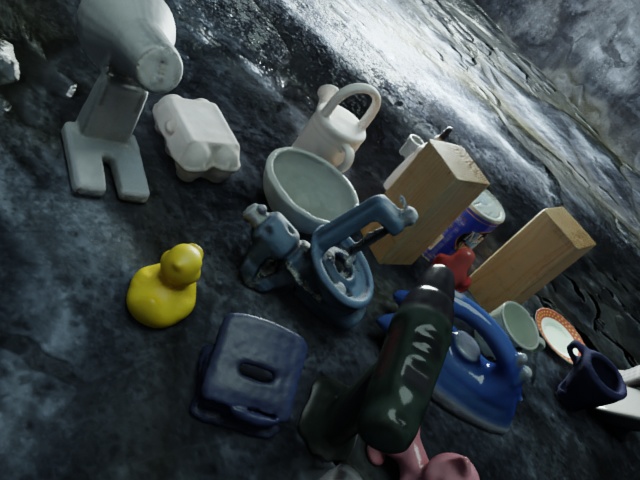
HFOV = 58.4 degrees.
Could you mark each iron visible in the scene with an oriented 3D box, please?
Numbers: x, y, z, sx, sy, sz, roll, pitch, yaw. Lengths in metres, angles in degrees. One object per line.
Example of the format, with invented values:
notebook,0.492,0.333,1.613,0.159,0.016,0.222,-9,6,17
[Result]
iron,0.212,0.158,0.817,0.258,0.141,0.119,41,35,3

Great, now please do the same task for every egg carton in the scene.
egg carton,-0.187,-0.154,0.860,0.107,0.069,0.150,-4,54,-44

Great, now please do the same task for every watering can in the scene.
watering can,0.026,-0.197,0.990,0.101,0.193,0.172,-12,59,-48

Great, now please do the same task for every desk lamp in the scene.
desk lamp,-0.245,-0.193,0.727,0.118,0.213,0.203,4,48,-39

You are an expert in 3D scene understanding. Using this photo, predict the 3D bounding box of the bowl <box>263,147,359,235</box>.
bowl,-0.025,-0.064,0.903,0.168,0.074,0.167,24,38,-20

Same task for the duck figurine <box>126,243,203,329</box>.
duck figurine,-0.167,0.043,0.649,0.077,0.086,0.105,36,36,-4

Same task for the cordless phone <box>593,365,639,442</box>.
cordless phone,0.573,0.254,0.998,0.094,0.185,0.148,44,36,7

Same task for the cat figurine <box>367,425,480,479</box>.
cat figurine,0.129,0.260,0.652,0.067,0.117,0.127,-3,53,-43

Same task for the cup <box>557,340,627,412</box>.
cup,0.444,0.239,0.976,0.092,0.094,0.117,-10,58,-47

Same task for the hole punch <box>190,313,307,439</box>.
hole punch,-0.073,0.147,0.618,0.109,0.091,0.101,24,38,-21

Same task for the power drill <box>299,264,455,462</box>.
power drill,0.067,0.149,0.639,0.076,0.208,0.230,34,36,-6

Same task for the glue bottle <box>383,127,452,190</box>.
glue bottle,0.199,-0.156,1.118,0.078,0.173,0.037,-10,57,-47

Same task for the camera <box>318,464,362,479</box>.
camera,0.032,0.305,0.531,0.143,0.100,0.137,43,36,6

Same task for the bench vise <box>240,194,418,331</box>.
bench vise,0.007,0.011,0.725,0.208,0.219,0.121,22,39,-23

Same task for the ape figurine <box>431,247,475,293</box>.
ape figurine,0.236,0.049,0.998,0.076,0.092,0.077,-12,59,-48
